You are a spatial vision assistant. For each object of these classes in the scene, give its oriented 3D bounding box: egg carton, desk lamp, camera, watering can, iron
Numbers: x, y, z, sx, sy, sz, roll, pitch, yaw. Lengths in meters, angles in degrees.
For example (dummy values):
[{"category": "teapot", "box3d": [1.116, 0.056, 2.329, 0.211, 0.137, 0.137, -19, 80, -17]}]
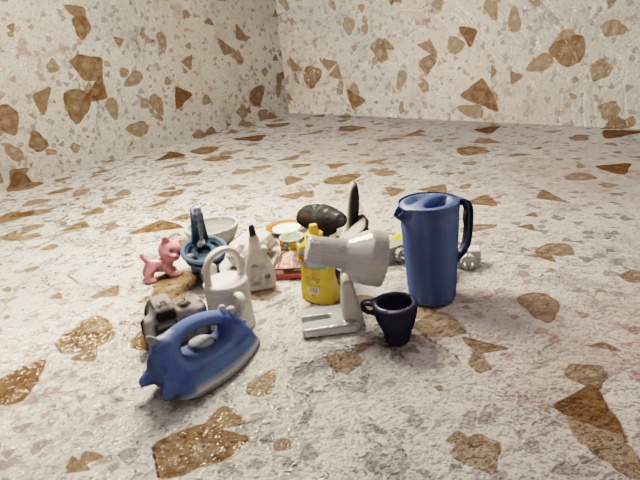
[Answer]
[{"category": "egg carton", "box3d": [-0.194, 0.024, 1.629, 0.107, 0.069, 0.150, 2, 23, 20]}, {"category": "desk lamp", "box3d": [0.050, 0.084, 1.211, 0.203, 0.214, 0.118, -8, 22, -3]}, {"category": "camera", "box3d": [-0.334, 0.162, 1.280, 0.143, 0.101, 0.136, -16, 24, -23]}, {"category": "watering can", "box3d": [-0.211, 0.104, 1.263, 0.172, 0.194, 0.101, 8, 26, 33]}, {"category": "iron", "box3d": [-0.223, 0.197, 1.105, 0.118, 0.141, 0.259, 13, 28, 40]}]

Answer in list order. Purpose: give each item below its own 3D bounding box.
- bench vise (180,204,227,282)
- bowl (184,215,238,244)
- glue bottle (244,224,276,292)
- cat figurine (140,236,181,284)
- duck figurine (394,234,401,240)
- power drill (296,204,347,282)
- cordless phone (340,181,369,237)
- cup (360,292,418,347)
[{"category": "bench vise", "box3d": [-0.329, 0.001, 1.521, 0.122, 0.220, 0.206, -22, 26, -34]}, {"category": "bowl", "box3d": [-0.328, -0.015, 1.758, 0.167, 0.075, 0.167, -6, 22, 2]}, {"category": "glue bottle", "box3d": [-0.157, 0.043, 1.431, 0.078, 0.173, 0.037, -9, 22, -6]}, {"category": "cat figurine", "box3d": [-0.433, 0.045, 1.580, 0.128, 0.118, 0.067, -17, 24, -25]}, {"category": "duck figurine", "box3d": [0.256, -0.021, 1.591, 0.104, 0.086, 0.077, -7, 22, 0]}, {"category": "power drill", "box3d": [0.013, 0.005, 1.429, 0.076, 0.209, 0.228, -16, 24, -23]}, {"category": "cordless phone", "box3d": [0.091, -0.061, 1.605, 0.094, 0.185, 0.147, -6, 22, 2]}, {"category": "cup", "box3d": [0.139, 0.163, 1.150, 0.117, 0.095, 0.092, 1, 23, 19]}]
